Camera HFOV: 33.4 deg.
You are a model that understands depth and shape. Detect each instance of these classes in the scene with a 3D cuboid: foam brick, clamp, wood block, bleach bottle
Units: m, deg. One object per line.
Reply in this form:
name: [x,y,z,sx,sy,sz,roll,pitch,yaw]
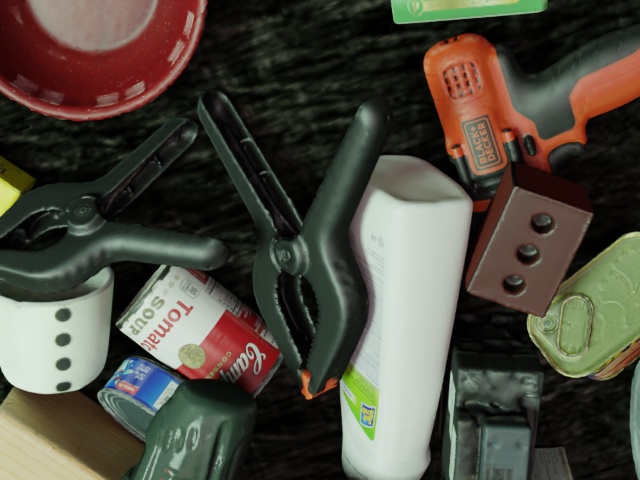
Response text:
foam brick: [0.128,-0.001,0.663,0.053,0.051,0.078,19,115,-1]
clamp: [-0.004,0.001,0.677,0.165,0.036,0.210,1,106,48]
wood block: [-0.153,0.191,0.762,0.206,0.091,0.090,36,104,-8]
clamp: [-0.139,-0.004,0.687,0.171,0.120,0.039,-27,141,-2]
bleach bottle: [0.046,0.076,0.728,0.068,0.103,0.251,-4,115,-21]

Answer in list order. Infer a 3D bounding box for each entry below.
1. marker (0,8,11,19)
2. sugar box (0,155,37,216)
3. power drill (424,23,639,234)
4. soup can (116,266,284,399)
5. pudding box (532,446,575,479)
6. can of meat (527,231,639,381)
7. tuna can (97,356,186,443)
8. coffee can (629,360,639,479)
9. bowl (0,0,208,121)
marker: [-0.254,-0.117,0.713,0.121,0.020,0.020,-38,102,11]
sugar box: [-0.284,0.006,0.736,0.093,0.048,0.176,34,103,-8]
power drill: [0.177,-0.065,0.688,0.188,0.057,0.184,-18,107,12]
soup can: [-0.080,0.064,0.735,0.102,0.068,0.068,40,103,-8]
pudding box: [0.163,0.209,0.746,0.039,0.113,0.090,-6,105,5]
can of meat: [0.196,0.048,0.706,0.102,0.083,0.057,-40,66,13]
tuna can: [-0.110,0.119,0.743,0.086,0.086,0.033,40,64,-9]
coffee can: [0.293,0.128,0.724,0.140,0.103,0.103,-2,106,2]
bowl: [-0.150,-0.160,0.676,0.162,0.055,0.162,0,107,-2]
